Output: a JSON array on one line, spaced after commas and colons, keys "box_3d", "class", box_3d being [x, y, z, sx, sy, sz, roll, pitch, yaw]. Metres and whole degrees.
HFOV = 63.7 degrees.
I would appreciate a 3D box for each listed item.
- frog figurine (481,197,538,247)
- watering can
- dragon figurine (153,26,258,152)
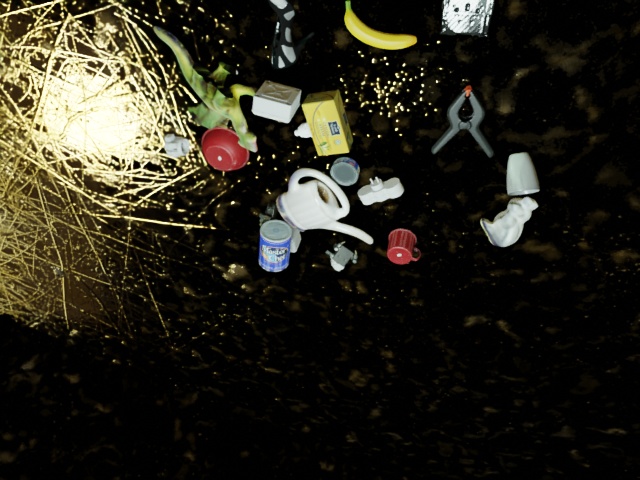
[{"box_3d": [0.555, -0.052, 1.481, 0.158, 0.125, 0.136, -25, 153, 25], "class": "frog figurine"}, {"box_3d": [0.005, -0.083, 1.647, 0.222, 0.106, 0.342, -19, 122, 34], "class": "watering can"}, {"box_3d": [-0.327, -0.407, 1.481, 0.409, 0.125, 0.238, 39, 141, -5], "class": "dragon figurine"}]
